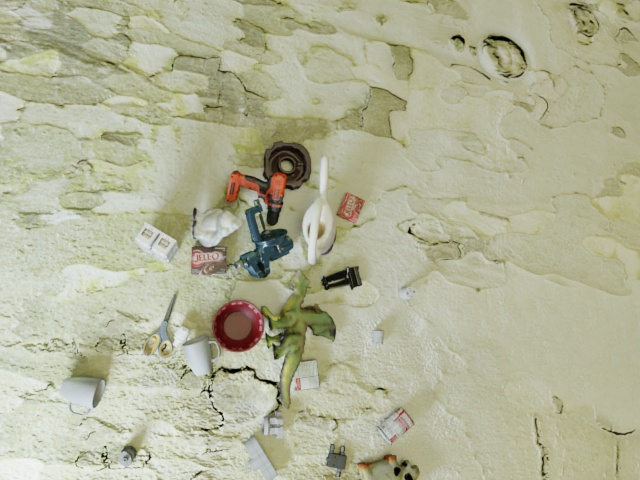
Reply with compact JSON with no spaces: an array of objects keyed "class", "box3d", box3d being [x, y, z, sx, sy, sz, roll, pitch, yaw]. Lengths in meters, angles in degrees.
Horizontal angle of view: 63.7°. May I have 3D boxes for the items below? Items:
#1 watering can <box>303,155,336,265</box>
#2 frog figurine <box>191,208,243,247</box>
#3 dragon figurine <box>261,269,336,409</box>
[{"class":"watering can","box3d":[0.005,-0.085,1.684,0.104,0.352,0.222,7,-14,7]},{"class":"frog figurine","box3d":[-0.319,-0.044,1.637,0.159,0.120,0.141,-4,37,4]},{"class":"dragon figurine","box3d":[-0.053,0.300,1.644,0.243,0.414,0.120,-8,-14,-23]}]
